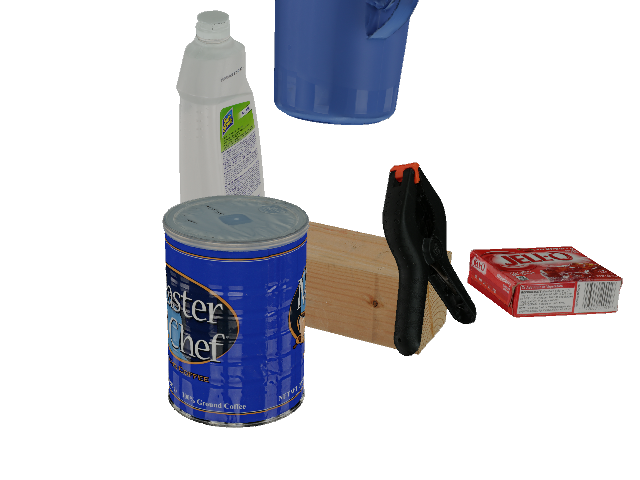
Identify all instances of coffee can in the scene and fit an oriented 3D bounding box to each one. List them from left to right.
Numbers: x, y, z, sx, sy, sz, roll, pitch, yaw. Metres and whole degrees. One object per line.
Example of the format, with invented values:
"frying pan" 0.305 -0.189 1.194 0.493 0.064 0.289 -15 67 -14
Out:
"coffee can" -0.061 0.049 0.772 0.103 0.140 0.103 1 20 -1

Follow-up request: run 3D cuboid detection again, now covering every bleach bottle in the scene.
"bleach bottle" -0.095 -0.101 1.027 0.068 0.251 0.102 17 38 21

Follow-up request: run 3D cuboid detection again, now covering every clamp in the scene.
"clamp" 0.088 0.019 0.971 0.039 0.171 0.120 -12 13 34

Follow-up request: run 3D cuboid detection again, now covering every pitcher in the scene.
"pitcher" 0.027 -0.222 0.893 0.145 0.243 0.149 8 18 11

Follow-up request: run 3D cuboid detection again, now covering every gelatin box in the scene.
"gelatin box" 0.164 0.029 0.786 0.089 0.030 0.073 -1 18 -18

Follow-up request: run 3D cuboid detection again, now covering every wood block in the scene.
"wood block" 0.029 0.046 1.175 0.206 0.091 0.090 13 26 23
